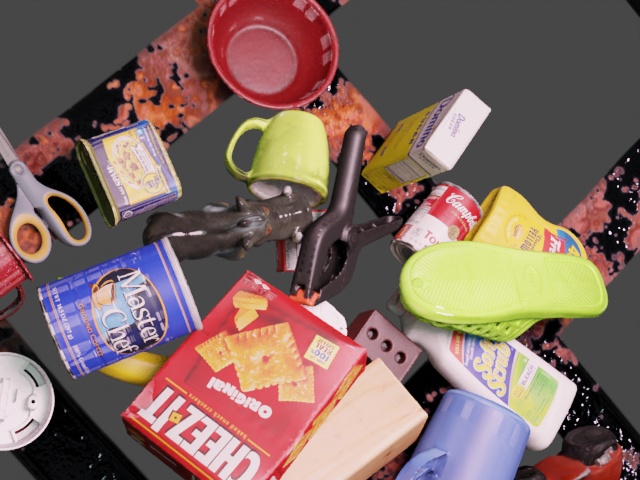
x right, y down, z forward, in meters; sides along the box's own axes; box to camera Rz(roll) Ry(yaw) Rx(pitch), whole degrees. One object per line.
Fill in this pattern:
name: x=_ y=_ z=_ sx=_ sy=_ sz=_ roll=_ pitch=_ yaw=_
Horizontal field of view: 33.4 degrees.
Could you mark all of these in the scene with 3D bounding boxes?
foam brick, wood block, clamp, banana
foam brick: x=0.069 y=0.126 z=1.255 sx=0.078 sy=0.051 sz=0.053 roll=40 pitch=70 yaw=-9
wood block: x=0.008 y=0.235 z=1.181 sx=0.205 sy=0.091 sz=0.090 roll=-33 pitch=69 yaw=-21
clamp: x=0.023 y=-0.016 z=1.205 sx=0.209 sy=0.036 sz=0.164 roll=-53 pitch=137 yaw=-35
banana: x=-0.216 y=0.118 z=1.162 sx=0.197 sy=0.037 sz=0.069 roll=34 pitch=73 yaw=-12

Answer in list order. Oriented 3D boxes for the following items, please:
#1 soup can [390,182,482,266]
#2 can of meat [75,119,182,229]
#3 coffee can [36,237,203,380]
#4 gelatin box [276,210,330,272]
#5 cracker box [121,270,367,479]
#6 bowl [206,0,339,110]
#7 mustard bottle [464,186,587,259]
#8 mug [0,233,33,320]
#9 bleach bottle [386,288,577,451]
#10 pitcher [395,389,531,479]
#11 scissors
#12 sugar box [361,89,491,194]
soup can: x=0.140 y=-0.012 z=1.294 sx=0.068 sy=0.069 sz=0.102 roll=44 pitch=71 yaw=-8
can of meat: x=-0.212 y=-0.076 z=1.185 sx=0.083 sy=0.058 sz=0.102 roll=-23 pitch=90 yaw=-23
coffee can: x=-0.203 y=0.069 z=1.089 sx=0.140 sy=0.103 sz=0.103 roll=-22 pitch=89 yaw=-9
gelatin box: x=-0.008 y=0.002 z=1.259 sx=0.089 sy=0.030 sz=0.073 roll=-1 pitch=84 yaw=-20
cracker box: x=-0.077 y=0.159 z=1.120 sx=0.164 sy=0.072 sz=0.213 roll=34 pitch=67 yaw=16
bowl: x=-0.061 y=-0.222 z=1.259 sx=0.162 sy=0.055 sz=0.162 roll=4 pitch=76 yaw=-18
mustard bottle: x=0.278 y=0.022 z=1.343 sx=0.191 sy=0.058 sz=0.096 roll=34 pitch=72 yaw=-12
mug: x=-0.353 y=0.037 z=1.107 sx=0.081 sy=0.093 sz=0.117 roll=-38 pitch=130 yaw=-16
bleach bottle: x=0.184 y=0.146 z=1.289 sx=0.250 sy=0.068 sz=0.102 roll=35 pitch=73 yaw=-9
pitcher: x=0.137 y=0.292 z=1.193 sx=0.145 sy=0.149 sz=0.242 roll=26 pitch=77 yaw=0
scissors: x=-0.337 y=-0.057 z=1.159 sx=0.201 sy=0.016 sz=0.096 roll=45 pitch=70 yaw=-8
sugar box: x=0.119 y=-0.113 z=1.244 sx=0.048 sy=0.176 sz=0.093 roll=39 pitch=71 yaw=-10
